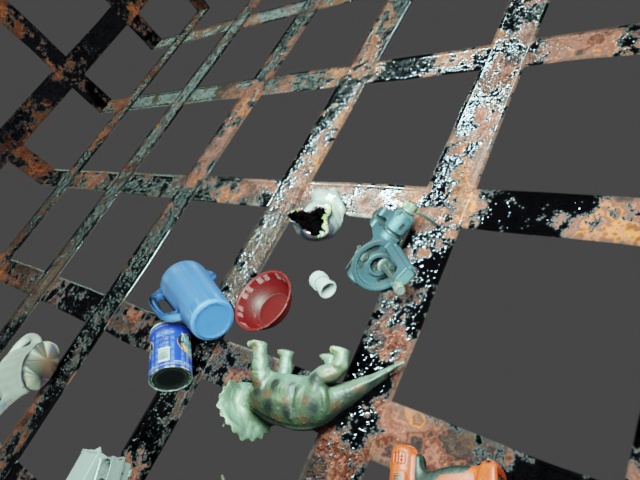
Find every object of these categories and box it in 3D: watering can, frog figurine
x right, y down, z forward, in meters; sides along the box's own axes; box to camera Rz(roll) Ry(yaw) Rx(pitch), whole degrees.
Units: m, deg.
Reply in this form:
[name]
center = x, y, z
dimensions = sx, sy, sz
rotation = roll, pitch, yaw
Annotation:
[watering can]
center = -0.914, 0.433, 1.549
dimensions = 0.223, 0.356, 0.102
rotation = -18, -44, 23
[frog figurine]
center = 0.004, -0.066, 1.319
dimensions = 0.136, 0.122, 0.161
rotation = -32, 5, 23
